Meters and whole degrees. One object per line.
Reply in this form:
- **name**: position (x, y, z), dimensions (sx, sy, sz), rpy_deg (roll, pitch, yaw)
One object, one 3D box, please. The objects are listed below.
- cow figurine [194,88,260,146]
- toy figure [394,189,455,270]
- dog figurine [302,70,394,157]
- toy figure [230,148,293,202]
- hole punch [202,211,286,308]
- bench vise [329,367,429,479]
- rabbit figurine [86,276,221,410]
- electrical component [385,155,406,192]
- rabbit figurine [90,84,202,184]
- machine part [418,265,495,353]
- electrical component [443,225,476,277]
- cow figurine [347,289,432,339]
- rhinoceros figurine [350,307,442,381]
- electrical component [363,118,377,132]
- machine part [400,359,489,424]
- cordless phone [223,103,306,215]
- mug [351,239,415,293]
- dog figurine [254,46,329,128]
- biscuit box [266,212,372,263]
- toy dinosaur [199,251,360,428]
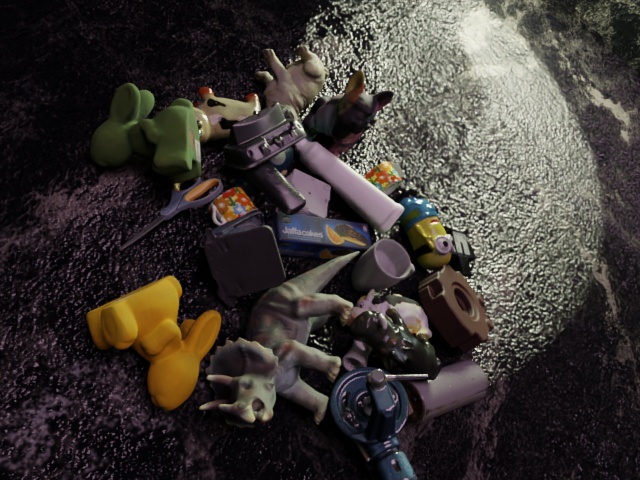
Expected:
- **cow figurine**: position (-0.195, -0.214, 0.997), dimensions (0.195, 0.085, 0.127), rpy_deg (-2, 58, -34)
- **toy figure**: position (0.220, -0.022, 1.141), dimensions (0.082, 0.089, 0.180), rpy_deg (-18, 64, -24)
- **dog figurine**: position (0.057, -0.266, 1.095), dimensions (0.108, 0.219, 0.191), rpy_deg (32, 51, -17)
- **toy figure**: position (-0.110, -0.132, 1.016), dimensions (0.064, 0.057, 0.154), rpy_deg (24, 48, 20)
- **hole punch**: position (-0.125, 0.023, 0.874), dimensions (0.116, 0.142, 0.092), rpy_deg (-15, 26, -5)
- **bench vise**: position (0.086, 0.272, 0.791), dimensions (0.129, 0.240, 0.224), rpy_deg (-10, 51, -7)
- **rabbit figurine**: position (-0.224, 0.148, 0.757), dimensions (0.162, 0.122, 0.173), rpy_deg (-24, 90, -49)
- **electrical component**: position (0.158, -0.151, 1.215), dimensions (0.063, 0.021, 0.094), rpy_deg (-6, 67, -34)
- **rabbit figurine**: position (-0.289, -0.167, 0.863), dimensions (0.170, 0.121, 0.159), rpy_deg (-4, 95, 0)
- **machine part**: position (0.269, 0.131, 1.060), dimensions (0.179, 0.056, 0.179), rpy_deg (34, 35, -28)
- **electrical component**: position (0.300, 0.031, 1.178), dimensions (0.075, 0.048, 0.119), rpy_deg (8, 59, -28)
- **cow figurine**: position (0.122, 0.133, 0.992), dimensions (0.167, 0.068, 0.098), rpy_deg (20, 48, -25)
- **rhinoceros figurine**: position (0.122, 0.174, 0.888), dimensions (0.190, 0.073, 0.112), rpy_deg (39, 17, -28)
- **electrical component**: position (0.088, -0.294, 1.240), dimensions (0.102, 0.045, 0.078), rpy_deg (48, 41, 3)
- **machine part**: position (0.219, 0.269, 0.965), dimensions (0.243, 0.079, 0.079), rpy_deg (-8, 67, -34)
- **cordless phone**: position (-0.067, -0.139, 0.956), dimensions (0.146, 0.088, 0.184), rpy_deg (-35, 75, -30)
- **mug**: position (0.115, 0.057, 1.008), dimensions (0.109, 0.107, 0.081), rpy_deg (7, 60, -33)
- **dog figurine**: position (-0.045, -0.285, 1.113), dimensions (0.172, 0.121, 0.190), rpy_deg (-11, 73, -10)
- **biscuit box**: position (-0.002, -0.003, 1.001), dimensions (0.202, 0.059, 0.063), rpy_deg (6, 60, -29)
- **toy dinosaur**: position (-0.054, 0.143, 0.847), dimensions (0.192, 0.131, 0.405), rpy_deg (17, 40, 0)
